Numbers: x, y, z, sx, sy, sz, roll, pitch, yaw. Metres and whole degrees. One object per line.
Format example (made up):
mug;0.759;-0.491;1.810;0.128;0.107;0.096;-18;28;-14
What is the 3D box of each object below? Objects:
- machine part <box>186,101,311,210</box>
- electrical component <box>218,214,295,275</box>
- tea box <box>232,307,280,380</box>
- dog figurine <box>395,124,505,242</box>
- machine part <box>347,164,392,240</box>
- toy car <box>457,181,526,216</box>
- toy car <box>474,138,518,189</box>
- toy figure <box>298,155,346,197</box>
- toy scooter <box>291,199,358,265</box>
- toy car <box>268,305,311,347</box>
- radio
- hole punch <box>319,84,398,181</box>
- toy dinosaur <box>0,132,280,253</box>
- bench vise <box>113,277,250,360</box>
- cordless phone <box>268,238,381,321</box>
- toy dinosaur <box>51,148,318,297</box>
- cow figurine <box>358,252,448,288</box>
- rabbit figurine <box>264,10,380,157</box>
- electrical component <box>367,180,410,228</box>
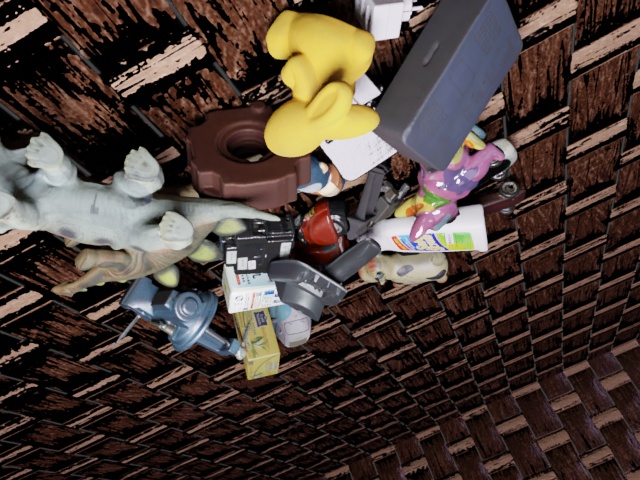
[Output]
machine part;-0.096;-0.116;0.731;0.179;0.179;0.056;-12;143;-14
electrical component;-0.117;0.008;0.976;0.134;0.058;0.114;-2;140;-14
tea box;-0.137;0.190;1.120;0.068;0.170;0.098;-11;146;-15
dog figurine;0.194;-0.105;0.918;0.191;0.109;0.219;19;120;-36
machine part;0.084;-0.068;0.948;0.084;0.039;0.138;-15;126;-59
toy car;0.323;-0.070;1.113;0.202;0.053;0.089;-20;150;6
toy car;0.278;-0.119;1.023;0.202;0.056;0.073;-31;150;16
toy figure;-0.004;-0.099;0.852;0.154;0.064;0.057;13;95;-57
toy scooter;-0.002;-0.003;1.015;0.135;0.075;0.183;-9;143;10
toy car;-0.066;0.189;1.217;0.109;0.103;0.161;-10;142;-15
radio;0.177;-0.217;0.740;0.131;0.073;0.229;27;97;-50
hole punch;0.053;-0.171;0.821;0.142;0.092;0.115;-30;115;17
toy dinosaur;-0.268;-0.042;0.666;0.405;0.131;0.192;16;171;-17
bench vise;-0.243;0.155;0.990;0.240;0.129;0.224;39;141;-27
cordless phone;0.014;0.048;0.969;0.184;0.089;0.146;-40;134;16
toy dinosaur;-0.218;-0.034;0.839;0.471;0.105;0.198;-33;152;8
cow figurine;0.180;0.059;1.168;0.195;0.085;0.127;-6;162;7
rabbit figurine;-0.001;-0.177;0.667;0.121;0.163;0.173;25;95;-54
electrical component;0.116;-0.070;1.016;0.078;0.045;0.102;-29;161;-45
